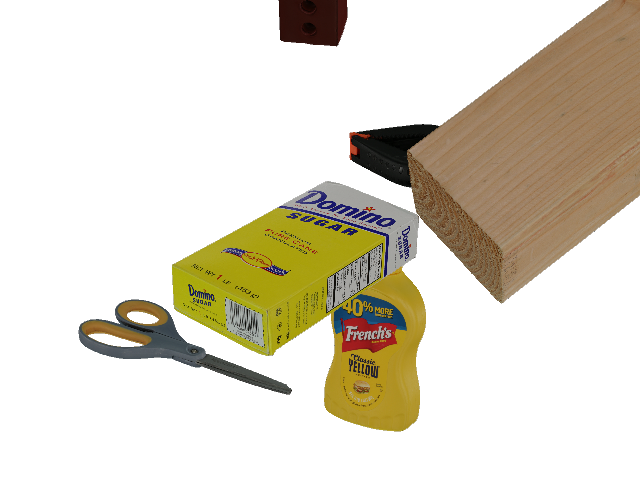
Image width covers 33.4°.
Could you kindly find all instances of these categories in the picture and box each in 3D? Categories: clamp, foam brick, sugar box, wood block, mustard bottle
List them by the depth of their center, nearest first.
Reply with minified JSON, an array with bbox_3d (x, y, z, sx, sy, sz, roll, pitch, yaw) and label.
[{"bbox_3d":[0.165,-0.067,0.679,0.206,0.091,0.090,-37,-25,-8],"label":"wood block"},{"bbox_3d":[-0.015,0.014,0.786,0.093,0.048,0.175,23,39,32],"label":"sugar box"},{"bbox_3d":[-0.006,-0.212,0.909,0.053,0.078,0.051,6,46,8],"label":"foam brick"},{"bbox_3d":[0.132,-0.077,0.980,0.210,0.036,0.164,13,34,22],"label":"clamp"},{"bbox_3d":[0.056,0.088,1.061,0.096,0.192,0.058,12,17,28],"label":"mustard bottle"}]

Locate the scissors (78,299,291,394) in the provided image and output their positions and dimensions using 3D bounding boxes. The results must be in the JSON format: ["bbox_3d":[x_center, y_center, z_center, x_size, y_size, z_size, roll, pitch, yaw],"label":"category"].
[{"bbox_3d":[-0.117,0.093,0.970,0.202,0.016,0.096,10,28,5],"label":"scissors"}]
